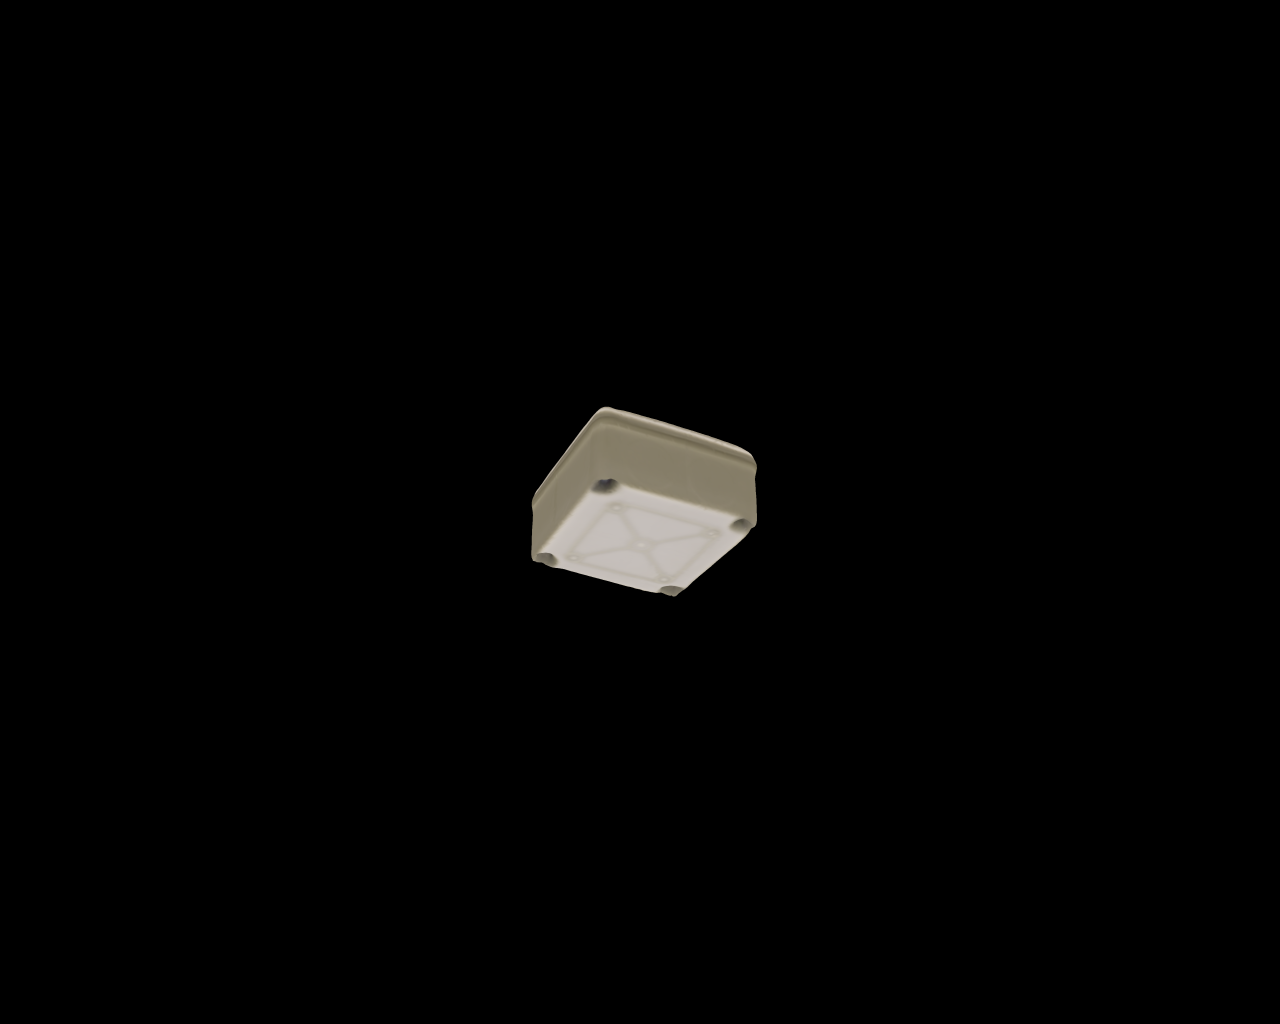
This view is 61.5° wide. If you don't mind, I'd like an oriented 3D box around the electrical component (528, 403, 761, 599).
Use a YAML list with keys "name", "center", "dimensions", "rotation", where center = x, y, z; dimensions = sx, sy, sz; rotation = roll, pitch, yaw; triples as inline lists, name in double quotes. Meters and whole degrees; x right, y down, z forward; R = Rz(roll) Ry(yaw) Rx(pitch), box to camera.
- name: "electrical component"
  center: [0.001, -0.003, 0.650]
  dimensions: [0.109, 0.056, 0.108]
  rotation: [16, -37, -22]
